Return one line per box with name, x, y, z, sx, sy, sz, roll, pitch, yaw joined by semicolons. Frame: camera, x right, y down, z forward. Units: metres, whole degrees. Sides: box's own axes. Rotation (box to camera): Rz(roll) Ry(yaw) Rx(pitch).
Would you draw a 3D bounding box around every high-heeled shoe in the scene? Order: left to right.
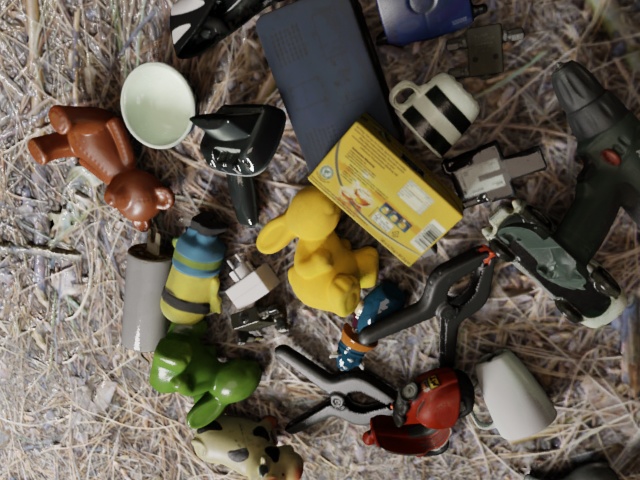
high-heeled shoe;-0.097;-0.303;0.702;0.249;0.086;0.145;15;91;31

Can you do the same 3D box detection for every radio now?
radio;0.018;-0.202;0.711;0.131;0.073;0.229;-18;100;21

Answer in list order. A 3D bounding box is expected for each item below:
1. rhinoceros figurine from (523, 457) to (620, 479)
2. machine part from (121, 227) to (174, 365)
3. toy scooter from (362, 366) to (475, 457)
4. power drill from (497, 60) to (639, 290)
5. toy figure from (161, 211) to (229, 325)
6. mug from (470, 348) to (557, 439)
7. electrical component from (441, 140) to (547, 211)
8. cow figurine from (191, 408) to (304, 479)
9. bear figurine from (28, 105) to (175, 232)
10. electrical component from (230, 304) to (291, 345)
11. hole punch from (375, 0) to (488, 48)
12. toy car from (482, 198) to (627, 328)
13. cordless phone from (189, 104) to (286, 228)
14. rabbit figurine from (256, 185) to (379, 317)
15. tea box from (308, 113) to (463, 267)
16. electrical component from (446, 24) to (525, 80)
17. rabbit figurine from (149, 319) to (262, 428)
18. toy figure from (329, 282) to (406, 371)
rhinoceros figurine;0.338;0.378;0.765;0.190;0.073;0.112;-37;92;23
machine part;-0.286;0.095;0.890;0.079;0.079;0.243;16;110;14
toy scooter;0.133;0.252;0.762;0.135;0.075;0.183;1;127;-13
power drill;0.299;-0.063;0.618;0.232;0.086;0.207;43;74;-6
toy figure;-0.198;0.047;0.840;0.082;0.089;0.180;48;130;50
mug;0.254;0.211;0.749;0.109;0.081;0.107;-29;83;31
electrical component;0.222;-0.089;0.686;0.119;0.048;0.074;-23;97;22
cow figurine;-0.118;0.346;0.878;0.195;0.127;0.085;12;111;17
bear figurine;-0.327;-0.102;0.825;0.120;0.132;0.196;-32;88;35
electrical component;-0.094;0.132;0.845;0.102;0.078;0.045;-19;74;16
hole punch;0.122;-0.298;0.642;0.142;0.092;0.115;-11;105;17
toy car;0.300;0.030;0.691;0.202;0.056;0.073;43;119;5
cordless phone;-0.102;-0.095;0.758;0.147;0.089;0.184;16;123;48
rabbit figurine;-0.002;-0.002;0.749;0.163;0.122;0.173;17;132;36
tea box;0.082;-0.062;0.660;0.169;0.068;0.098;43;115;-4
electrical component;0.205;-0.231;0.666;0.094;0.021;0.063;-5;104;19
rabbit figurine;-0.185;0.226;0.875;0.170;0.121;0.159;18;105;-3
toy figure;0.070;0.131;0.794;0.064;0.058;0.154;38;117;10
